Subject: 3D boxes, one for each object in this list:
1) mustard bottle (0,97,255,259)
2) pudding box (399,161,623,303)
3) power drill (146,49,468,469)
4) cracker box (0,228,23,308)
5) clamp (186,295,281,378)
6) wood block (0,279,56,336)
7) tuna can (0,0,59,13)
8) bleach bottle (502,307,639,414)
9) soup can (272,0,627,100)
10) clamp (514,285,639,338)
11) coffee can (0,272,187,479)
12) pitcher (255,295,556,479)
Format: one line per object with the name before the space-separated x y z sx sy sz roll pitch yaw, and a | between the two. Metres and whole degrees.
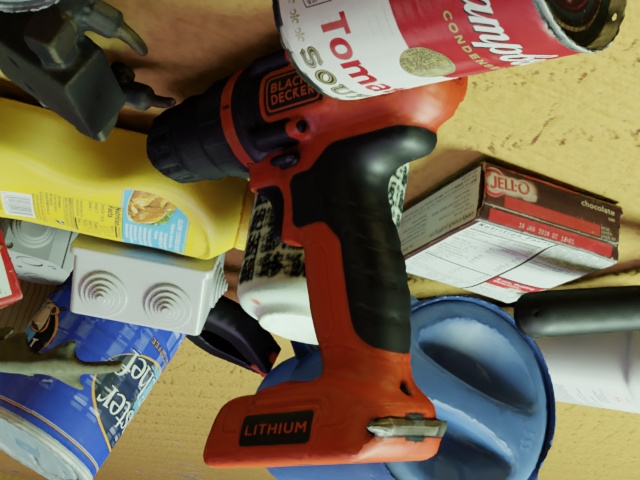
mustard bottle | -0.107 -0.029 0.615 0.191 0.058 0.096 13 155 -5
pudding box | 0.102 -0.001 0.610 0.090 0.039 0.114 17 158 -18
power drill | -0.015 0.007 0.480 0.185 0.187 0.057 -12 166 43
cracker box | -0.323 0.042 0.695 0.214 0.072 0.163 -13 -175 45
clamp | -0.098 0.048 0.817 0.171 0.039 0.120 30 159 -12
wood block | -0.286 0.056 0.900 0.090 0.090 0.206 19 158 -22
tuna can | -0.132 -0.124 0.404 0.086 0.033 0.086 10 160 3
bleach bottle | 0.134 0.082 0.790 0.251 0.068 0.102 0 157 34
soup can | 0.042 -0.088 0.361 0.102 0.068 0.068 -5 155 41
clamp | 0.221 0.037 0.623 0.210 0.036 0.164 -6 175 11
coffee can | -0.172 0.093 0.771 0.103 0.140 0.103 24 151 14
pitcher | 0.035 0.112 0.739 0.144 0.149 0.243 12 164 -22
